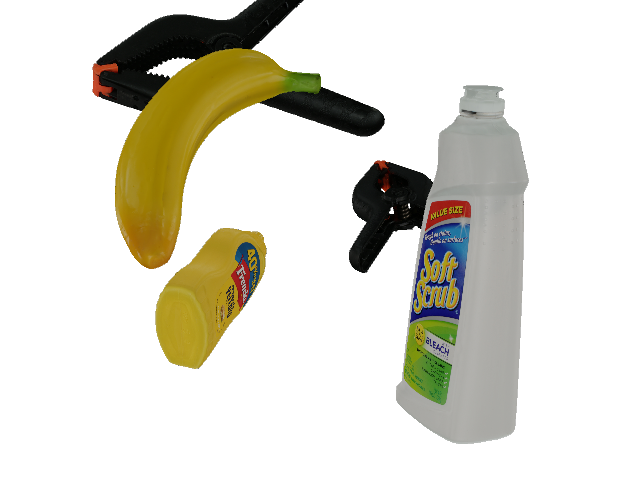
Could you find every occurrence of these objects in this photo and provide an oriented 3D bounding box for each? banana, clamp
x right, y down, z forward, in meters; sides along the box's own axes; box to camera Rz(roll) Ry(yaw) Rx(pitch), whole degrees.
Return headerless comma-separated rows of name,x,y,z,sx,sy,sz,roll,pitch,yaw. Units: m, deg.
banana,-0.068,-0.060,0.590,0.070,0.037,0.197,19,44,17
clamp,0.083,-0.027,0.967,0.120,0.039,0.171,-1,32,0
clamp,-0.062,-0.126,0.797,0.209,0.165,0.036,-17,-27,-21

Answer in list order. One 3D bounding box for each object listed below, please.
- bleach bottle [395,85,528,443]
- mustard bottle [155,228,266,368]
bleach bottle,0.105,0.013,0.775,0.068,0.251,0.103,-5,16,-23
mustard bottle,-0.102,0.042,1.098,0.058,0.096,0.191,9,31,17
